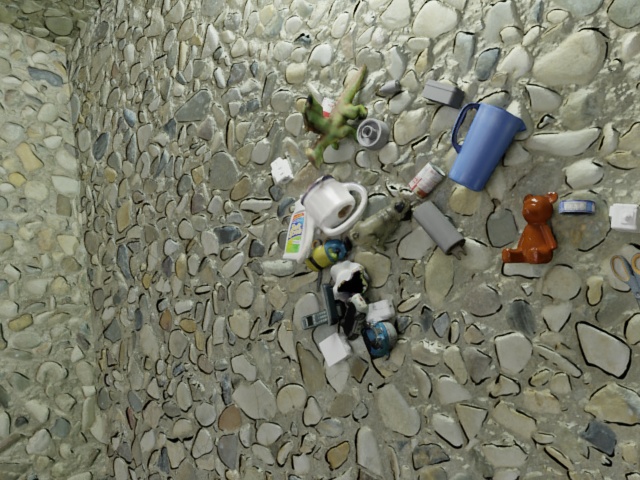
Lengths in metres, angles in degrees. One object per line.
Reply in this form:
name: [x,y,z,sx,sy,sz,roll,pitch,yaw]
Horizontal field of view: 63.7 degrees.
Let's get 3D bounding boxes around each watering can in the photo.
watering can: [0.006,-0.091,1.817,0.348,0.102,0.228,-40,57,0]

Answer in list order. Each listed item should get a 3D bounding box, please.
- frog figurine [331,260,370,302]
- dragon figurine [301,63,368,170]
frog figurine: [0.094,0.138,1.764,0.138,0.122,0.160,-61,18,-4]
dragon figurine: [0.041,-0.443,1.794,0.123,0.242,0.409,14,94,43]
